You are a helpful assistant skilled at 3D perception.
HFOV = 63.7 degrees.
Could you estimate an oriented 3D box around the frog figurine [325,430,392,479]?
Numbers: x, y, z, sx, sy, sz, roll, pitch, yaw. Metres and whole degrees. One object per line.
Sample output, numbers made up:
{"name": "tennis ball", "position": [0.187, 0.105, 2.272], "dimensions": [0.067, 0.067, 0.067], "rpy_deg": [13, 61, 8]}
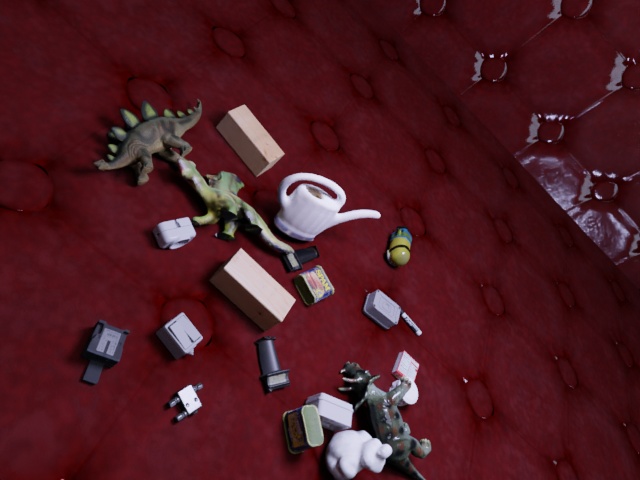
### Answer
{"name": "frog figurine", "position": [0.093, 0.537, 1.293], "dimensions": [0.157, 0.139, 0.123], "rpy_deg": [-38, 81, 41]}

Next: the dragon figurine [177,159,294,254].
{"name": "dragon figurine", "position": [-0.245, -0.112, 1.499], "dimensions": [0.406, 0.249, 0.120], "rpy_deg": [28, 128, -36]}

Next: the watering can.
{"name": "watering can", "position": [0.005, -0.081, 1.606], "dimensions": [0.345, 0.106, 0.221], "rpy_deg": [26, 120, -27]}
